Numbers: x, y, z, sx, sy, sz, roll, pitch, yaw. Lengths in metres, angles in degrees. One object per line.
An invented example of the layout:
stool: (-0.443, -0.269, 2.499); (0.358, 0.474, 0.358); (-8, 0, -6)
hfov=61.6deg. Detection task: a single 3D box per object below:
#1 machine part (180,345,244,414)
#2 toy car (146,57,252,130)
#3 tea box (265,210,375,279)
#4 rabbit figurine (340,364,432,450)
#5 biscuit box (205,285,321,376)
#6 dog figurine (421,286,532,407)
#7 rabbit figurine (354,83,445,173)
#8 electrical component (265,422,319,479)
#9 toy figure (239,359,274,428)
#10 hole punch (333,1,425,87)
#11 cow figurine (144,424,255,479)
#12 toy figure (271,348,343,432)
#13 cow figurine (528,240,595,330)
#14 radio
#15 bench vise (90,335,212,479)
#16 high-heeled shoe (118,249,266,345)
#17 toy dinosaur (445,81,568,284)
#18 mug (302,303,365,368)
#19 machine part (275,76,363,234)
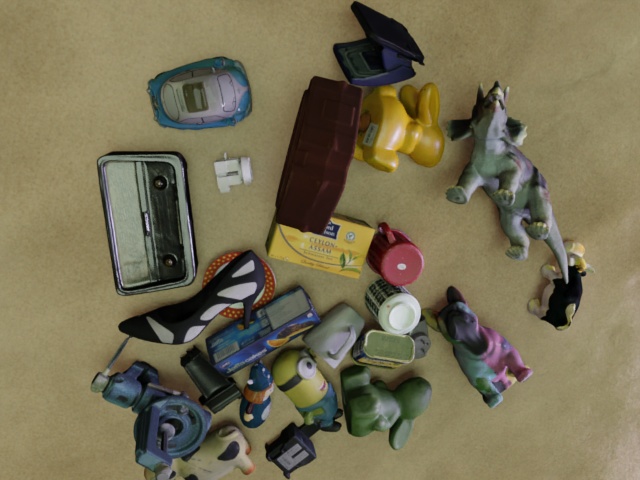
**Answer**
machine part: (-0.205, 0.257, 0.989); (0.084, 0.039, 0.138); (-28, 111, 3)
toy car: (-0.185, -0.224, 0.828); (0.162, 0.103, 0.109); (-11, 106, -9)
tea box: (-0.002, -0.003, 0.940); (0.170, 0.068, 0.098); (13, 103, -13)
rabbit figurine: (0.135, 0.323, 1.027); (0.170, 0.121, 0.158); (-9, 113, -6)
biscuit box: (-0.102, 0.164, 0.960); (0.203, 0.059, 0.062); (-30, 143, 0)
dog figurine: (0.296, 0.199, 1.040); (0.108, 0.191, 0.219); (-39, 74, 5)
rabbit figurine: (0.142, -0.185, 0.910); (0.173, 0.122, 0.162); (16, 92, -28)
electrical component: (-0.041, 0.401, 1.055); (0.119, 0.048, 0.074); (-35, 109, 2)
toy figure: (-0.114, 0.282, 0.983); (0.058, 0.064, 0.154); (5, 128, -14)
hole punch: (0.090, -0.297, 0.850); (0.116, 0.142, 0.092); (9, 132, -30)
cow figurine: (-0.234, 0.404, 1.001); (0.195, 0.086, 0.127); (-21, 114, -2)
toy figure: (-0.023, 0.285, 1.009); (0.089, 0.082, 0.180); (-29, 111, -4)
cow figurine: (0.474, 0.086, 1.038); (0.068, 0.098, 0.167); (15, 102, -8)
radio: (-0.276, -0.031, 0.878); (0.131, 0.073, 0.229); (-5, 106, -9)
bench vise: (-0.275, 0.296, 0.882); (0.129, 0.241, 0.223); (-44, 112, 2)
high-heeled shoe: (-0.216, 0.091, 0.903); (0.249, 0.086, 0.145); (-2, 105, -10)
toy dinosaur: (0.343, -0.099, 0.950); (0.404, 0.131, 0.192); (42, 58, -33)
mug: (0.032, 0.170, 0.979); (0.080, 0.109, 0.107); (42, 81, -13)
machine part: (-0.007, -0.128, 0.819); (0.087, 0.201, 0.201); (13, 58, -6)
